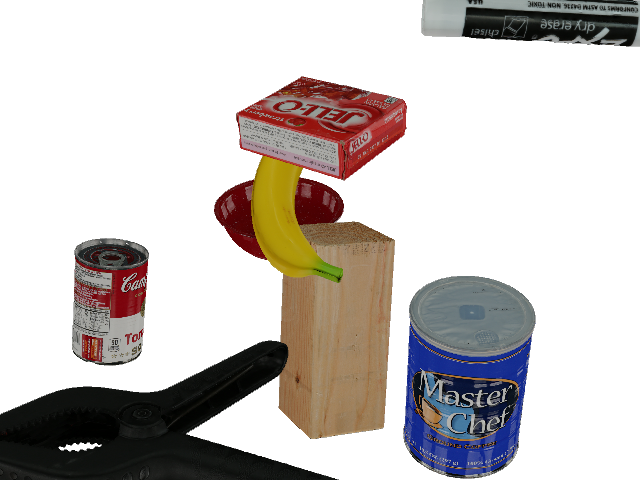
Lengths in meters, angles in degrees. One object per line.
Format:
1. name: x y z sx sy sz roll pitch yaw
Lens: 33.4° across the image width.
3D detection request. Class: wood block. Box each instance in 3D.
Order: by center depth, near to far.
1. wood block: 0.015 0.091 1.125 0.090 0.206 0.091 -4 16 -25

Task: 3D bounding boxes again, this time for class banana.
1. banana: -0.026 -0.036 0.918 0.069 0.198 0.037 2 -40 -11

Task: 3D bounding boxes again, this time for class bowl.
1. bowl: -0.052 -0.021 1.336 0.162 0.055 0.162 0 31 0

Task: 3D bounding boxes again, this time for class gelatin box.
1. gelatin box: 0.001 -0.077 0.707 0.089 0.030 0.073 18 38 32

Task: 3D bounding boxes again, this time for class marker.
1. marker: 0.099 -0.083 0.403 0.121 0.020 0.020 4 0 2

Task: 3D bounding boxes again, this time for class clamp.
1. clamp: -0.095 0.106 0.596 0.210 0.036 0.164 -1 24 -9

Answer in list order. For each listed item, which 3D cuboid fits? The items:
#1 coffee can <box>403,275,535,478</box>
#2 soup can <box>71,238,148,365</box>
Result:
1. coffee can: 0.124 0.116 0.908 0.103 0.140 0.103 0 33 0
2. soup can: -0.198 0.058 1.000 0.068 0.102 0.068 6 21 -3
